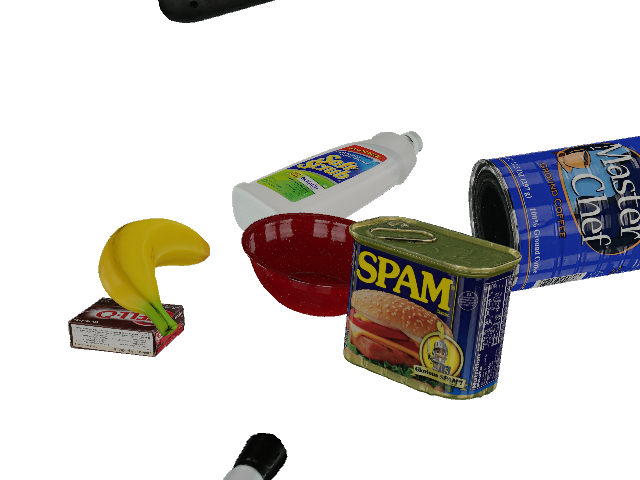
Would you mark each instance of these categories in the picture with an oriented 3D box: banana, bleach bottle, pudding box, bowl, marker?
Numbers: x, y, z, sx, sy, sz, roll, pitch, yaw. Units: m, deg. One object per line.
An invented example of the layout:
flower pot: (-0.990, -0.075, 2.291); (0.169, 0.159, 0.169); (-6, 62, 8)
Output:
banana: (-0.122, 0.016, 0.770); (0.037, 0.069, 0.197); (-37, 11, 12)
bleach bottle: (0.021, -0.075, 1.286); (0.250, 0.068, 0.103); (-30, 45, -31)
pudding box: (-0.232, 0.103, 1.280); (0.114, 0.039, 0.090); (3, 16, 15)
bowl: (-0.001, 0.030, 1.060); (0.162, 0.055, 0.162); (7, 26, -4)
marker: (-0.041, 0.112, 0.414); (0.020, 0.020, 0.121); (0, 23, 21)

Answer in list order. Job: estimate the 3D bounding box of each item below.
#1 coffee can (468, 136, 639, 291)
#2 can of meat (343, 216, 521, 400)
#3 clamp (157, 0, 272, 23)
coffee can: (0.195, -0.021, 0.804); (0.140, 0.103, 0.103); (-9, 1, -8)
can of meat: (0.062, 0.039, 0.635); (0.102, 0.084, 0.057); (19, 22, 38)
clamp: (-0.002, -0.140, 0.531); (0.171, 0.039, 0.120); (0, 41, 5)
